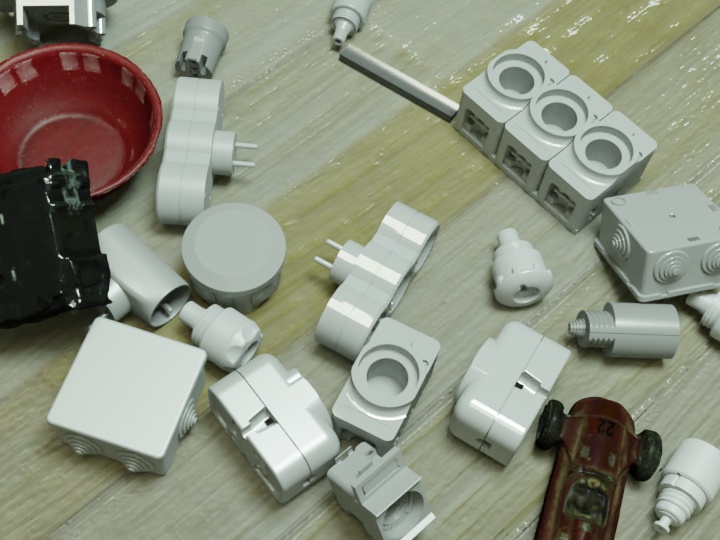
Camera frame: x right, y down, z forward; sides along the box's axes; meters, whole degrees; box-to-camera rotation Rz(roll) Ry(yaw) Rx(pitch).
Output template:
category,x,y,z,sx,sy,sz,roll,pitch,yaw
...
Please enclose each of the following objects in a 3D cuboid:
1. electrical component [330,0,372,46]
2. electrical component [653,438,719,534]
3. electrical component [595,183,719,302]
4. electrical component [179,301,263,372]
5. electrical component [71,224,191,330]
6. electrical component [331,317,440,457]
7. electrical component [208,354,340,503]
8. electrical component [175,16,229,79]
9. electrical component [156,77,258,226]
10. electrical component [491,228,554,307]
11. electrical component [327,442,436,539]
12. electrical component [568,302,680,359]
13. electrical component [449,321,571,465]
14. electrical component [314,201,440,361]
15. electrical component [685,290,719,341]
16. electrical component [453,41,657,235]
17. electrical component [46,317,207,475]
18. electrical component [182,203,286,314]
category,x,y,z,sx,sy,sz,roll,pitch,yaw
electrical component,-0.012,-0.233,0.993,0.035,0.035,0.061,16,63,4
electrical component,0.239,0.159,0.788,0.040,0.040,0.078,35,64,14
electrical component,0.250,-0.025,0.870,0.100,0.048,0.099,-10,36,-10
electrical component,-0.109,0.047,0.821,0.062,0.043,0.043,32,63,14
electrical component,-0.186,0.015,0.832,0.077,0.043,0.079,40,65,17
electrical component,0.019,0.087,0.801,0.050,0.055,0.089,25,62,9
electrical component,-0.060,0.112,0.782,0.059,0.053,0.095,-32,68,-21
electrical component,-0.142,-0.196,0.959,0.040,0.040,0.046,13,66,2
electrical component,-0.123,-0.098,0.896,0.074,0.052,0.138,5,60,-2
electrical component,0.127,-0.005,0.870,0.048,0.048,0.062,-7,55,-8
electrical component,0.013,0.157,0.752,0.042,0.081,0.064,-37,41,-23
electrical component,0.205,0.047,0.847,0.081,0.043,0.043,2,60,-4
electrical component,0.109,0.089,0.809,0.059,0.053,0.095,30,62,12
electrical component,0.000,0.000,0.851,0.074,0.052,0.138,28,62,11
electrical component,0.293,0.035,0.861,0.062,0.048,0.048,33,63,21
electrical component,0.167,-0.119,0.927,0.089,0.061,0.150,-37,70,-22
electrical component,-0.167,0.093,0.786,0.100,0.048,0.099,17,61,5
electrical component,-0.099,-0.008,0.848,0.080,0.051,0.080,2,60,-4
